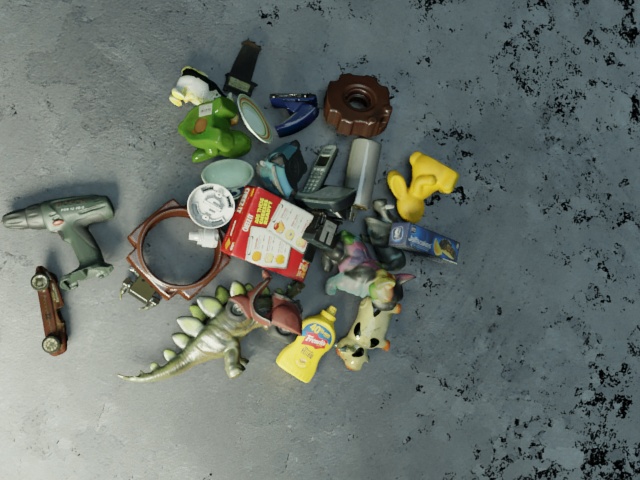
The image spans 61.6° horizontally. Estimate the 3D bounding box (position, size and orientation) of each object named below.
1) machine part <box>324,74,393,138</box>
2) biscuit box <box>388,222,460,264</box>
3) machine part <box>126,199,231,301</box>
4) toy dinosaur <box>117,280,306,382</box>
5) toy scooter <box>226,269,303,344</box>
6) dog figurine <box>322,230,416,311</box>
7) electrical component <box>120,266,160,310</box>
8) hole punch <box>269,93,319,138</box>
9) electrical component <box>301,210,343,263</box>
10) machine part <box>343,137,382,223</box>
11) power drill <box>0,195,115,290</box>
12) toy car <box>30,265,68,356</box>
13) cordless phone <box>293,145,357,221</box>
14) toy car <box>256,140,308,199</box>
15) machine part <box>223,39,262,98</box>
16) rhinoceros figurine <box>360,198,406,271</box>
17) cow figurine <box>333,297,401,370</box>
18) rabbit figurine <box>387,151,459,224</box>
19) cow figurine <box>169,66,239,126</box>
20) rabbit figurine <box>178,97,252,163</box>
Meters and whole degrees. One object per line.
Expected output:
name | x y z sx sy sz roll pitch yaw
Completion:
machine part | 0.093 -0.334 1.325 0.179 0.056 0.179 3 61 -6
biscuit box | 0.263 0.009 1.345 0.202 0.063 0.059 18 80 -36
machine part | -0.321 0.023 1.230 0.201 0.087 0.201 47 70 -6
toy dinosaur | -0.229 0.218 1.258 0.471 0.105 0.198 -36 89 -20
toy scooter | -0.111 0.145 1.215 0.184 0.075 0.135 25 70 -4
dog figurine | 0.116 0.069 1.266 0.108 0.219 0.191 -6 92 -41
electrical component | -0.415 0.115 1.248 0.102 0.045 0.078 30 55 -13
hole punch | -0.059 -0.299 1.291 0.116 0.142 0.092 -3 88 2
electrical component | -0.003 -0.004 1.264 0.074 0.048 0.119 32 75 -38
machine part | 0.103 -0.163 1.347 0.079 0.079 0.243 12 85 -12
power drill | -0.560 0.003 1.186 0.232 0.086 0.207 -19 69 -17
toy car | -0.591 0.154 1.184 0.053 0.089 0.202 -9 89 -12
cordless phone | 0.031 -0.147 1.305 0.088 0.147 0.184 38 68 -47
toy car | -0.100 -0.170 1.284 0.103 0.162 0.109 -4 128 23
machine part | -0.184 -0.417 1.309 0.084 0.039 0.138 16 86 -9
rhinoceros figurine | 0.166 -0.010 1.357 0.112 0.073 0.190 -17 94 -12
cow figurine | 0.111 0.230 1.336 0.127 0.085 0.195 20 87 -17
rabbit figurine | 0.249 -0.127 1.362 0.162 0.122 0.173 25 103 -8
cow figurine | -0.263 -0.340 1.279 0.167 0.068 0.098 25 74 -12
rabbit figurine | -0.235 -0.229 1.245 0.159 0.170 0.121 -14 71 23
